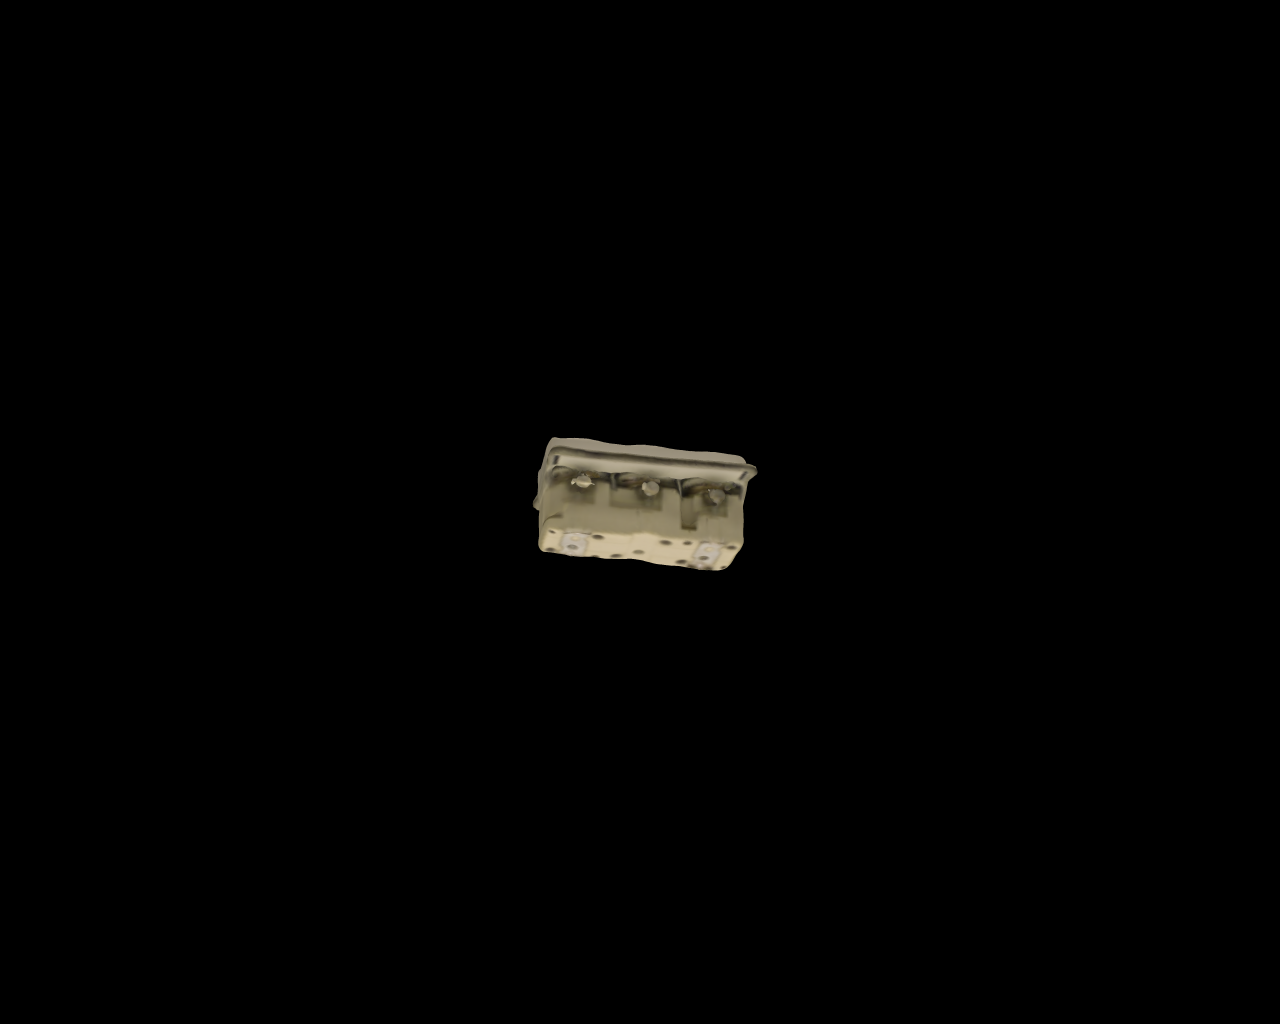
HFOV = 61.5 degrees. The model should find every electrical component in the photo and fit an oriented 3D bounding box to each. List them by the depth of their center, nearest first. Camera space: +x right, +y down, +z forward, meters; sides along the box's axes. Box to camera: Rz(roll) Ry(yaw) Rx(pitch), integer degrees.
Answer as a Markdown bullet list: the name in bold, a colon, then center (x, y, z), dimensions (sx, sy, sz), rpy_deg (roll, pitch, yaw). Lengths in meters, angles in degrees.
- **electrical component**: center (0.001, -0.003, 0.650), dimensions (0.121, 0.063, 0.078), rpy_deg (6, -28, -12)
